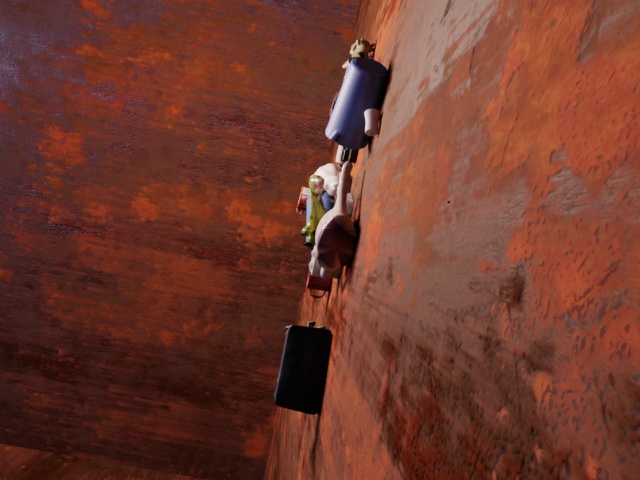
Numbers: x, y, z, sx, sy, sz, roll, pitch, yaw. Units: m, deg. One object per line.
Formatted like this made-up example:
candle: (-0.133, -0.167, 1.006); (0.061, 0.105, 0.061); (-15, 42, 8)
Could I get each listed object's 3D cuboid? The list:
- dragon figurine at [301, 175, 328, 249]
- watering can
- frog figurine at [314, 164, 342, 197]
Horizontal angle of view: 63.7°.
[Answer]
dragon figurine: (0.005, -0.085, 1.689); (0.404, 0.122, 0.247); (83, -174, -70)
watering can: (0.048, -0.050, 1.440); (0.226, 0.104, 0.346); (-112, 33, -82)
frog figurine: (0.039, -0.225, 1.937); (0.160, 0.137, 0.122); (-95, 0, -82)
